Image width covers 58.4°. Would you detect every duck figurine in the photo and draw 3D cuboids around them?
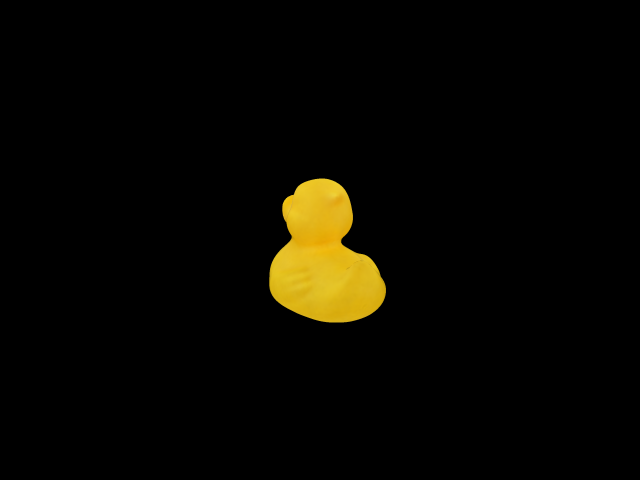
[{"bbox_3d":[0.004,0.001,0.400,0.078,0.086,0.104,-13,26,-29],"label":"duck figurine"}]
